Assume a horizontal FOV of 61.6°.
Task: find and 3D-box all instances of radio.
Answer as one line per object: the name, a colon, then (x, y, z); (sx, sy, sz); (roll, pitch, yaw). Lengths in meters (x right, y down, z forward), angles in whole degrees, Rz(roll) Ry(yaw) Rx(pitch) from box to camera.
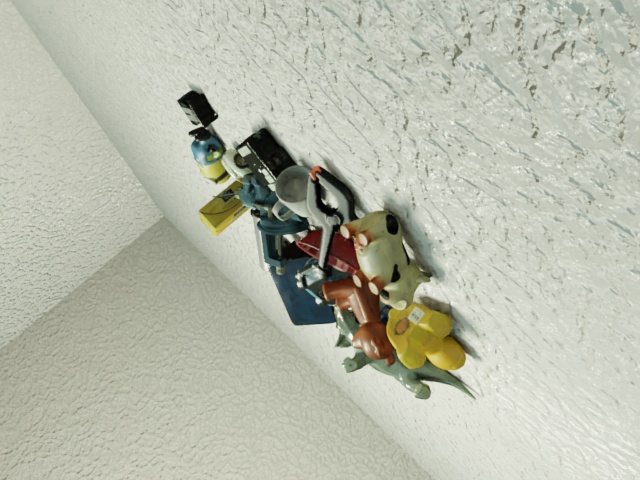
radio: (-0.041, 0.122, 1.429); (0.131, 0.073, 0.229); (-10, 121, 18)

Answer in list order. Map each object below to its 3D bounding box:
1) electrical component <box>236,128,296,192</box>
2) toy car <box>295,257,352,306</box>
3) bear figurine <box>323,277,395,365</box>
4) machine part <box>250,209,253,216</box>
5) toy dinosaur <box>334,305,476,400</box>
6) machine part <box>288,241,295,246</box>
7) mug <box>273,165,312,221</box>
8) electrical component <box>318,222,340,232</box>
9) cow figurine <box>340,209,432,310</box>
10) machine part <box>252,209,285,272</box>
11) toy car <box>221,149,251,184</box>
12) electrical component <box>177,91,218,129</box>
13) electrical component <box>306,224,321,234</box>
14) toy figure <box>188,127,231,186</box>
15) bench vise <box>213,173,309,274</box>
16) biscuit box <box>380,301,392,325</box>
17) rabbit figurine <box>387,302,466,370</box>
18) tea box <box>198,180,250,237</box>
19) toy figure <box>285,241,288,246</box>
electrical component: (-0.108, -0.162, 1.125); (0.134, 0.058, 0.115); (52, 166, -17)
toy car: (0.013, 0.086, 1.304); (0.161, 0.109, 0.103); (38, -146, -36)
bear figurine: (0.092, 0.182, 1.185); (0.120, 0.132, 0.196); (42, -145, -56)
machine part: (-0.162, -0.057, 1.566); (0.084, 0.039, 0.139); (60, 162, -23)
toy dinosaur: (0.186, 0.295, 1.355); (0.405, 0.131, 0.192); (27, -169, 7)
machine part: (-0.035, 0.082, 1.536); (0.179, 0.056, 0.179); (41, 163, 15)
mug: (-0.043, -0.080, 1.081); (0.081, 0.109, 0.107); (35, 174, 25)
electrical component: (0.018, -0.043, 1.151); (0.063, 0.021, 0.094); (45, 164, 6)
cow figurine: (0.121, 0.037, 0.935); (0.086, 0.127, 0.194); (23, 137, 54)
machine part: (-0.135, -0.003, 1.447); (0.079, 0.079, 0.242); (31, 135, 45)
toy car: (-0.166, -0.141, 1.333); (0.201, 0.056, 0.073); (50, 164, -8)
electrical component: (-0.300, -0.315, 1.279); (0.119, 0.048, 0.074); (28, 155, 46)
electrical component: (-0.002, -0.004, 1.269); (0.078, 0.045, 0.102); (21, 172, -12)
toy figure: (-0.288, -0.218, 1.424); (0.180, 0.089, 0.082); (83, 171, -49)
bench vise: (-0.115, -0.037, 1.248); (0.224, 0.129, 0.240); (10, 115, 26)
biscuit box: (0.167, 0.190, 1.258); (0.203, 0.059, 0.062); (36, 160, 36)
rabbit figurine: (0.216, 0.209, 1.090); (0.173, 0.122, 0.162); (33, 173, -22)
tea box: (-0.233, -0.094, 1.413); (0.068, 0.169, 0.098); (48, 166, 2)
toy figure: (-0.139, 0.018, 1.652); (0.155, 0.058, 0.064); (30, 152, 59)
